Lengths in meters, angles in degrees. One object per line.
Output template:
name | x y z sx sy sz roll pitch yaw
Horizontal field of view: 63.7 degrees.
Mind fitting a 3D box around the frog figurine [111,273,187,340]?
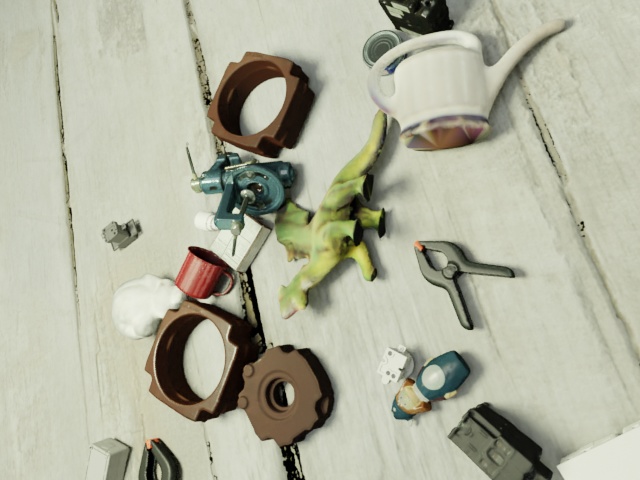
frog figurine | -0.360 0.139 1.091 0.158 0.121 0.140 -16 52 35

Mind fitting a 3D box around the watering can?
watering can | 0.254 -0.271 0.898 0.347 0.103 0.227 -6 75 17

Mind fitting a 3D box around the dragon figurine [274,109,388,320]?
dragon figurine | 0.003 -0.049 0.974 0.242 0.120 0.416 -2 68 35
